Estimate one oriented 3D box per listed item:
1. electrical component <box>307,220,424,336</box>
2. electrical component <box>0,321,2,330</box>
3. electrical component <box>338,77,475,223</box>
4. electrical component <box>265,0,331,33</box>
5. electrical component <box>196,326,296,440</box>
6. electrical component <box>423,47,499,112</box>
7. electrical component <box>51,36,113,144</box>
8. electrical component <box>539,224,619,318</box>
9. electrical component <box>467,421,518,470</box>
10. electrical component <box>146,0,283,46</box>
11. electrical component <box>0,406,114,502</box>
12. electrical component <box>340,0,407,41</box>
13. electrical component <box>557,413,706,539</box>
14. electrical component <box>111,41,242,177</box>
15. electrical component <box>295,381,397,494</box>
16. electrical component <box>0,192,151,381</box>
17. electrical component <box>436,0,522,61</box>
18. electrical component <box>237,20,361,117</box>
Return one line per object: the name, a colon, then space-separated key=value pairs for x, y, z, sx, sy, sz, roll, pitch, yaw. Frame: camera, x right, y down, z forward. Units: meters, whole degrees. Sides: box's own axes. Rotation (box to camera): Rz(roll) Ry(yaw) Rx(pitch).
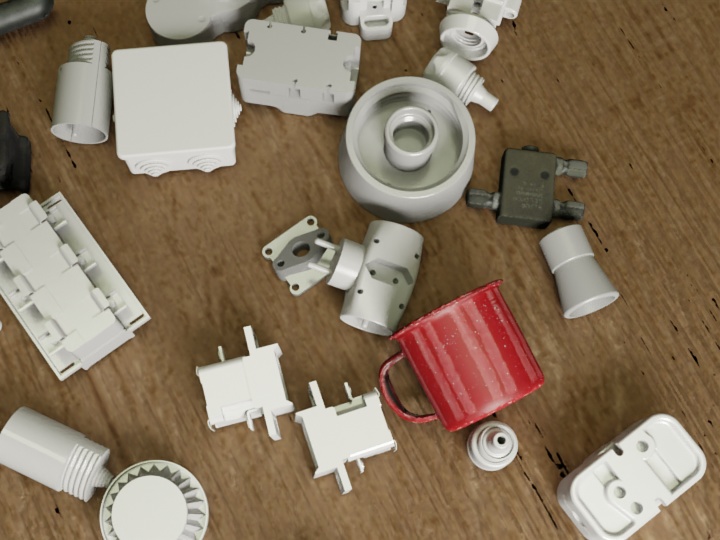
electrical component: x=0.000 y=0.000 z=0.806 sx=0.079 sy=0.043 sz=0.077 roll=20 pitch=76 yaw=-10
electrical component: x=-0.308 y=0.026 z=0.786 sx=0.078 sy=0.057 sz=0.058 roll=27 pitch=77 yaw=5
electrical component: x=0.038 y=-0.096 z=0.827 sx=0.108 sy=0.060 sz=0.108 roll=0 pitch=76 yaw=-2
electrical component: x=-0.056 y=-0.200 z=0.864 sx=0.061 sy=0.035 sz=0.035 roll=-15 pitch=77 yaw=-3
electrical component: x=-0.084 y=0.087 z=0.787 sx=0.064 sy=0.042 sz=0.081 roll=-15 pitch=76 yaw=-2
electrical component: x=0.082 y=-0.148 z=0.855 sx=0.061 sy=0.035 sz=0.035 roll=36 pitch=77 yaw=4
electrical component: x=-0.214 y=-0.144 z=0.839 sx=0.043 sy=0.043 sz=0.081 roll=3 pitch=76 yaw=-1
electrical component: x=0.164 y=-0.001 z=0.818 sx=0.044 sy=0.044 sz=0.065 roll=-19 pitch=72 yaw=-6
electrical component: x=0.097 y=0.125 z=0.772 sx=0.035 sy=0.061 sz=0.035 roll=0 pitch=76 yaw=-2
electrical component: x=-0.106 y=-0.227 z=0.848 sx=0.138 sy=0.073 sz=0.052 roll=-35 pitch=79 yaw=-10
electrical component: x=-0.214 y=0.134 z=0.769 sx=0.081 sy=0.043 sz=0.043 roll=25 pitch=76 yaw=4
electrical component: x=0.010 y=-0.233 z=0.862 sx=0.058 sy=0.057 sz=0.078 roll=-6 pitch=76 yaw=-3
electrical component: x=0.191 y=0.150 z=0.770 sx=0.095 sy=0.059 sz=0.053 roll=-36 pitch=80 yaw=-10
electrical component: x=-0.142 y=-0.124 z=0.834 sx=0.100 sy=0.048 sz=0.099 roll=-5 pitch=76 yaw=-3
electrical component: x=-0.010 y=0.118 z=0.780 sx=0.064 sy=0.042 sz=0.081 roll=-17 pitch=78 yaw=-8
electrical component: x=-0.223 y=0.008 z=0.790 sx=0.079 sy=0.063 sz=0.121 roll=-36 pitch=80 yaw=-10
electrical component: x=0.091 y=-0.203 z=0.864 sx=0.066 sy=0.048 sz=0.055 roll=17 pitch=68 yaw=3
electrical component: x=-0.047 y=-0.155 z=0.841 sx=0.089 sy=0.055 sz=0.050 roll=8 pitch=76 yaw=0
